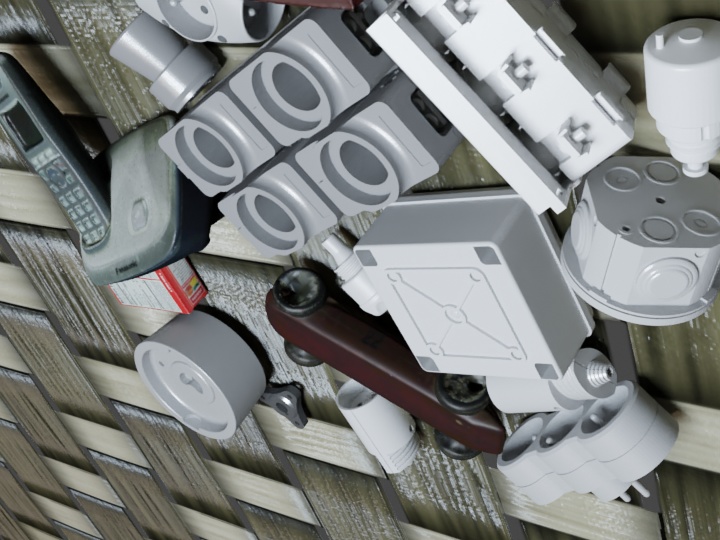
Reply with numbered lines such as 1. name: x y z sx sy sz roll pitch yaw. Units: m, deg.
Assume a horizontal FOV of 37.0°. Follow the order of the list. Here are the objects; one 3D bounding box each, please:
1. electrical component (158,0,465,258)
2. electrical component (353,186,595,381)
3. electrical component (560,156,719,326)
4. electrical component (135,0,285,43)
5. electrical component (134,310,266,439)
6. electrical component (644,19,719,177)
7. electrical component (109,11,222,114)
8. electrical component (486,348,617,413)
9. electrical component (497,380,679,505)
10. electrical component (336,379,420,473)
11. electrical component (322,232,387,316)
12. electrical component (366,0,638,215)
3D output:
1. electrical component: -0.032 -0.080 0.630 0.105 0.060 0.186 47 145 -14
2. electrical component: 0.069 0.009 0.646 0.109 0.056 0.108 -1 130 42
3. electrical component: 0.143 -0.016 0.531 0.080 0.080 0.051 24 138 20
4. electrical component: -0.087 -0.169 0.588 0.077 0.044 0.079 20 142 24
5. electrical component: -0.129 0.082 0.904 0.108 0.060 0.108 26 142 22
6. electrical component: 0.151 -0.076 0.487 0.040 0.040 0.078 13 139 31
7. electrical component: -0.119 -0.130 0.664 0.055 0.045 0.045 43 146 -9
8. electrical component: 0.124 0.067 0.675 0.081 0.043 0.043 -12 123 48
9. electrical component: 0.158 0.126 0.705 0.074 0.052 0.138 43 145 -8
10. electrical component: 0.019 0.121 0.833 0.043 0.043 0.081 -2 129 44
11. electrical component: 0.000 0.000 0.718 0.061 0.035 0.035 45 145 -6
12. electrical component: 0.072 -0.096 0.513 0.121 0.078 0.063 45 123 -11
